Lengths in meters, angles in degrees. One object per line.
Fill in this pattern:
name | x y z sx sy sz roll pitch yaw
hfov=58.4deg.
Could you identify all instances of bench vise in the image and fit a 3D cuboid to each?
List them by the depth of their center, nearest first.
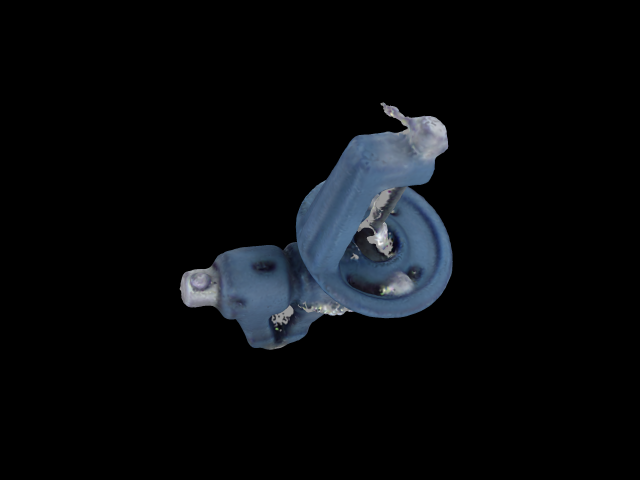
bench vise | 0.010 0.011 0.395 0.208 0.220 0.121 -30 67 -14
